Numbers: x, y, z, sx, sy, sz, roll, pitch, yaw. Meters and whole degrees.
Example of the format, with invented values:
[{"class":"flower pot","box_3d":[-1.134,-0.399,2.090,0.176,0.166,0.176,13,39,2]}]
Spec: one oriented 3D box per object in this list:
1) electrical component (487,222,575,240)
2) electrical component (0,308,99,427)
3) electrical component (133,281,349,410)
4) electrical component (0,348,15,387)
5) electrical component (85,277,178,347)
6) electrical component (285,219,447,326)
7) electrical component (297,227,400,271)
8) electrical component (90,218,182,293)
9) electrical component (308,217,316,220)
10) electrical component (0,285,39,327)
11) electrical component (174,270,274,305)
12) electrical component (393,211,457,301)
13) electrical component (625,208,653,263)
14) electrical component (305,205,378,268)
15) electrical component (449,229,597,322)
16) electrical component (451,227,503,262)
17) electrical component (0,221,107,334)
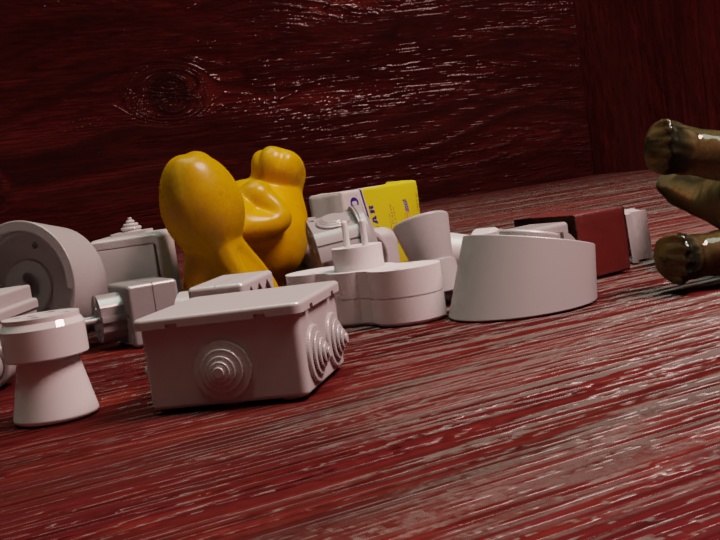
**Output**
[{"class":"electrical component","box_3d":[0.139,-0.009,0.809,0.066,0.047,0.077,-12,7,-41]},{"class":"electrical component","box_3d":[-0.165,0.051,0.571,0.045,0.055,0.045,-8,5,1]},{"class":"electrical component","box_3d":[-0.060,0.039,0.570,0.100,0.048,0.100,-7,5,12]},{"class":"electrical component","box_3d":[-0.242,0.062,0.695,0.035,0.035,0.061,-8,8,2]},{"class":"electrical component","box_3d":[-0.185,0.035,0.832,0.077,0.047,0.066,-10,5,-25]},{"class":"electrical component","box_3d":[0.000,0.000,0.778,0.052,0.073,0.138,-13,7,-44]},{"class":"electrical component","box_3d":[-0.011,-0.008,1.001,0.095,0.053,0.059,-12,6,-39]},{"class":"electrical component","box_3d":[-0.190,0.004,0.912,0.062,0.096,0.061,-8,6,4]},{"class":"electrical component","box_3d":[-0.064,-0.014,1.059,0.042,0.081,0.063,-5,34,44]},{"class":"electrical component","box_3d":[-0.285,0.048,0.783,0.078,0.057,0.113,-9,5,1]},{"class":"electrical component","box_3d":[-0.103,0.031,0.739,0.077,0.047,0.066,-6,6,14]},{"class":"electrical component","box_3d":[0.055,-0.008,0.820,0.044,0.065,0.044,-16,-11,-3]},{"class":"electrical component","box_3d":[0.215,-0.027,0.933,0.064,0.042,0.081,-11,4,3]},{"class":"electrical component","box_3d":[-0.013,-0.011,0.904,0.051,0.080,0.080,-14,6,-8]},{"class":"electrical component","box_3d":[0.112,0.006,0.733,0.099,0.064,0.099,4,-1,0]},{"class":"electrical component","box_3d":[0.099,-0.013,0.940,0.055,0.045,0.045,-5,6,29]},{"class":"electrical component","box_3d":[-0.257,0.014,0.875,0.108,0.108,0.060,-6,-1,23]}]
